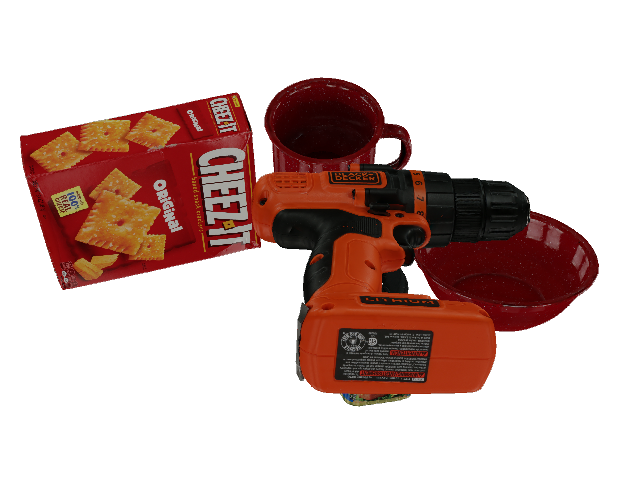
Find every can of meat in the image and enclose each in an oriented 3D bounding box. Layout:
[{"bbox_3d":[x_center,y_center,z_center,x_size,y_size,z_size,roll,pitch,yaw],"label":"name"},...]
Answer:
[{"bbox_3d":[0.076,0.166,1.406,0.102,0.084,0.057,-4,25,-20],"label":"can of meat"}]

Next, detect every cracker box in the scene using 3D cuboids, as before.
[{"bbox_3d":[-0.171,-0.044,1.055,0.213,0.072,0.164,-12,-42,-10],"label":"cracker box"}]

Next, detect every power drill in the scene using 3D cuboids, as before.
[{"bbox_3d":[0.051,0.015,0.643,0.184,0.057,0.187,-1,30,-3],"label":"power drill"}]

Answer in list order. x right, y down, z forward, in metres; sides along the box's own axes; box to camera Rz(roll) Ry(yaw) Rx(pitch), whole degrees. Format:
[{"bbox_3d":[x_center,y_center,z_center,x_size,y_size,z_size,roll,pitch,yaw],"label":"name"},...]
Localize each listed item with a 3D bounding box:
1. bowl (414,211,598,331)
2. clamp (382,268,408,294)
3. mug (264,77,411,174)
[{"bbox_3d":[0.159,0.032,0.940,0.162,0.055,0.162,2,33,-1],"label":"bowl"},{"bbox_3d":[0.073,0.073,1.193,0.120,0.171,0.039,5,-42,-2],"label":"clamp"},{"bbox_3d":[0.015,-0.070,0.857,0.117,0.093,0.081,-4,-38,-4],"label":"mug"}]
